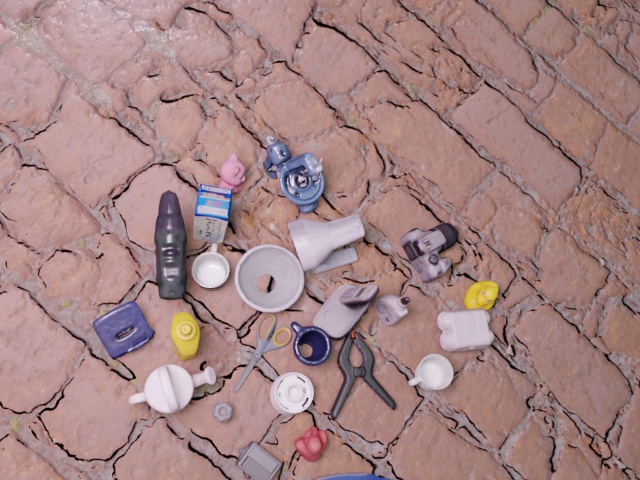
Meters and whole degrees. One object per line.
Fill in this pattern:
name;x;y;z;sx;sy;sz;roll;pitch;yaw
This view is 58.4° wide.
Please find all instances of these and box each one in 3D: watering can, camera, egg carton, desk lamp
watering can;-0.311;0.310;1.210;0.173;0.194;0.101;-37;86;-21
camera;0.308;0.019;1.508;0.137;0.100;0.143;-26;82;-20
egg carton;0.374;0.233;1.480;0.150;0.069;0.107;-4;75;-16
desk lamp;0.013;0.005;1.374;0.203;0.213;0.118;-16;79;-18

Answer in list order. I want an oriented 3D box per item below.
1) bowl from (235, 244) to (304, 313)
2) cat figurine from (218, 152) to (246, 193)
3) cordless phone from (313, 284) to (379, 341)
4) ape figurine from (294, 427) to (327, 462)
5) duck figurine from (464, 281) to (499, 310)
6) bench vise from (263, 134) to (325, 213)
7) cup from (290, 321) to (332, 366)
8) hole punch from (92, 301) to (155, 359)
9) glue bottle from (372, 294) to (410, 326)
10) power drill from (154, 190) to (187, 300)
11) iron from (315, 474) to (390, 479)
bowl;-0.126;0.098;1.385;0.168;0.074;0.167;4;73;-13
cat figurine;-0.225;-0.144;1.407;0.067;0.117;0.128;29;69;-5
cordless phone;0.067;0.163;1.357;0.094;0.185;0.148;39;69;-1
ape figurine;-0.017;0.464;1.297;0.078;0.092;0.076;5;73;-13
duck figurine;0.440;0.144;1.514;0.105;0.086;0.077;-35;85;-21
bench vise;-0.069;-0.174;1.402;0.207;0.219;0.122;37;69;-1
cup;-0.035;0.245;1.355;0.092;0.095;0.118;-40;87;-21
hole punch;-0.431;0.199;1.266;0.109;0.091;0.101;-30;83;-20
glue bottle;0.183;0.162;1.395;0.037;0.173;0.078;-29;83;-20
power drill;-0.334;0.028;1.279;0.076;0.208;0.229;-3;75;-15
iron;0.048;0.582;1.253;0.259;0.141;0.118;3;73;-14
